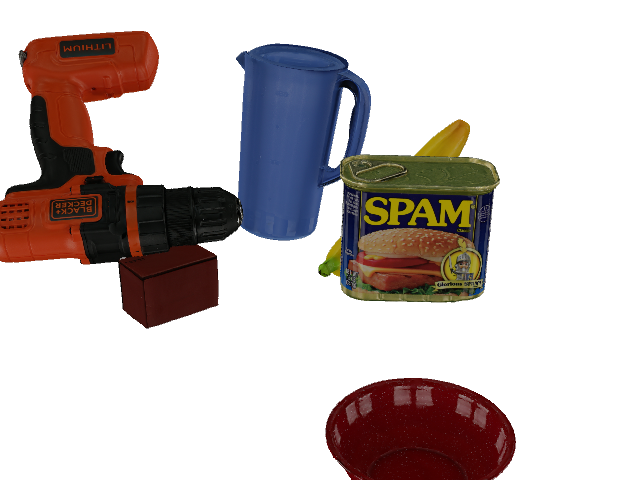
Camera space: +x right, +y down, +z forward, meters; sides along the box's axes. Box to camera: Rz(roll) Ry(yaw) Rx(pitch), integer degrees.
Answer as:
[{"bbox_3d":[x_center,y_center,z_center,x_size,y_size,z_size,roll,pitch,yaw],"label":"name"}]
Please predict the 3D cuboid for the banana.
[{"bbox_3d":[0.069,-0.031,0.990,0.037,0.197,0.070,43,-10,-4],"label":"banana"}]

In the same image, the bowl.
[{"bbox_3d":[0.085,0.185,0.920,0.162,0.055,0.162,0,28,0],"label":"bowl"}]

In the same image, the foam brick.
[{"bbox_3d":[-0.140,0.039,0.985,0.078,0.051,0.053,-17,27,-31],"label":"foam brick"}]

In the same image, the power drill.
[{"bbox_3d":[-0.156,-0.071,0.803,0.184,0.187,0.057,-4,-32,-6],"label":"power drill"}]

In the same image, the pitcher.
[{"bbox_3d":[-0.035,-0.125,1.387,0.144,0.243,0.149,-2,25,-23],"label":"pitcher"}]

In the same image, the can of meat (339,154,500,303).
[{"bbox_3d":[0.062,-0.007,0.703,0.102,0.084,0.057,2,24,0],"label":"can of meat"}]
